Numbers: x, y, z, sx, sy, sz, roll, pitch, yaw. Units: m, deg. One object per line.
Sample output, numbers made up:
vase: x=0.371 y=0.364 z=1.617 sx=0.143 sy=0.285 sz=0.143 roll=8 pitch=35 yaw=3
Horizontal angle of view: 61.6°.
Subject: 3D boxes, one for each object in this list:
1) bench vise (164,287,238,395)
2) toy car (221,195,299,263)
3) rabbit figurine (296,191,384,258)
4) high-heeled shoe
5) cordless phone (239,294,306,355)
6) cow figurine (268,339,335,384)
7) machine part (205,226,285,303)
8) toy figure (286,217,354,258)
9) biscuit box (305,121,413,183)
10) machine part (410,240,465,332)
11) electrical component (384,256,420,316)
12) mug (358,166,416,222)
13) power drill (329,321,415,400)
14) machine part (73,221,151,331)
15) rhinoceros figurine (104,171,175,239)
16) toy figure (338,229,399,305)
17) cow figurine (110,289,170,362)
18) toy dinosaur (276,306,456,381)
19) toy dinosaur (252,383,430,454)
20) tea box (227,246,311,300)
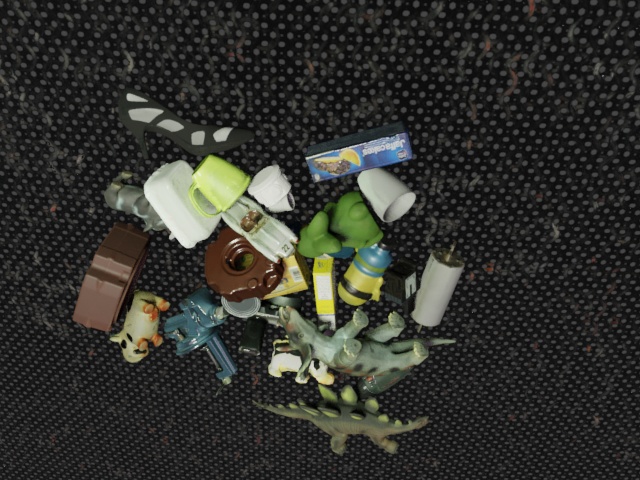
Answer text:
bench vise: x=-0.260 y=0.234 z=1.273 sx=0.224 sy=0.129 sz=0.240 roll=-24 pitch=99 yaw=26
toy car: x=-0.124 y=-0.025 z=1.089 sx=0.073 sy=0.202 sz=0.056 roll=-47 pitch=145 yaw=-9
rabbit figurine: x=0.029 y=-0.012 z=1.066 sx=0.170 sy=0.159 sz=0.121 roll=-30 pitch=91 yaw=9
high-heeled shoe: x=-0.259 y=-0.239 z=1.046 sx=0.249 sy=0.086 sz=0.145 roll=-10 pitch=89 yaw=-10
cordless phone: x=-0.107 y=0.201 z=1.215 sx=0.147 sy=0.184 sz=0.088 roll=13 pitch=117 yaw=-3
cow figurine: x=-0.040 y=0.301 z=1.335 sx=0.167 sy=0.068 sz=0.098 roll=12 pitch=88 yaw=-1
machine part: x=-0.161 y=0.044 z=1.134 sx=0.179 sy=0.179 sz=0.056 roll=-13 pitch=151 yaw=12
toy figure: x=-0.002 y=-0.005 z=1.156 sx=0.154 sy=0.064 sz=0.058 roll=17 pitch=156 yaw=-8
biscuit box: x=0.077 y=-0.171 z=1.045 sx=0.203 sy=0.063 sz=0.059 roll=-13 pitch=121 yaw=13
machine part: x=0.257 y=0.105 z=1.189 sx=0.079 sy=0.079 sz=0.243 roll=12 pitch=120 yaw=-3
electrical component: x=0.180 y=0.103 z=1.165 sx=0.048 sy=0.075 sz=0.119 roll=25 pitch=138 yaw=38
mug: x=0.133 y=-0.101 z=1.066 sx=0.107 sy=0.109 sz=0.080 roll=52 pitch=128 yaw=24
power drill: x=0.100 y=0.304 z=1.320 sx=0.232 sy=0.086 sz=0.207 roll=-35 pitch=108 yaw=33
machine part: x=-0.443 y=0.080 z=1.159 sx=0.087 sy=0.201 sz=0.201 roll=21 pitch=120 yaw=-11
rhinoceros figurine: x=-0.363 y=-0.067 z=1.137 sx=0.190 sy=0.073 sz=0.112 roll=24 pitch=120 yaw=-8
toy figure: x=0.100 y=0.063 z=1.171 sx=0.089 sy=0.082 sz=0.180 roll=7 pitch=127 yaw=-23
cow figurine: x=-0.440 y=0.209 z=1.297 sx=0.127 sy=0.085 sz=0.194 roll=29 pitch=113 yaw=33
toy dinosaur: x=0.095 y=0.244 z=1.174 sx=0.404 sy=0.131 sz=0.192 roll=17 pitch=141 yaw=-27
toy dinosaur: x=0.047 y=0.452 z=1.382 sx=0.472 sy=0.105 sz=0.198 roll=-10 pitch=126 yaw=27
tea box: x=-0.116 y=0.074 z=1.205 sx=0.170 sy=0.068 sz=0.098 roll=-12 pitch=119 yaw=13
